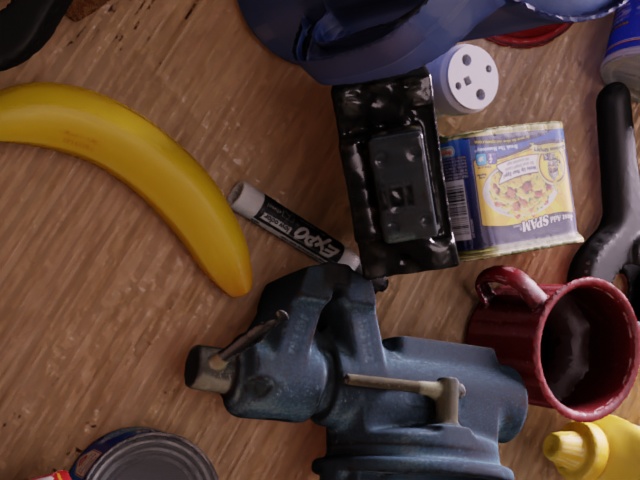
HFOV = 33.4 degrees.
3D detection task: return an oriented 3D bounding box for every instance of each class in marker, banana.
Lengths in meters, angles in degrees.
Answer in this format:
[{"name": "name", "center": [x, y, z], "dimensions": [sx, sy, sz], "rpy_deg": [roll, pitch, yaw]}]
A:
[{"name": "marker", "center": [-0.004, 0.001, 0.664], "dimensions": [0.121, 0.020, 0.020], "rpy_deg": [32, 74, -25]}, {"name": "banana", "center": [-0.110, -0.036, 0.598], "dimensions": [0.197, 0.037, 0.069], "rpy_deg": [28, 92, -25]}]

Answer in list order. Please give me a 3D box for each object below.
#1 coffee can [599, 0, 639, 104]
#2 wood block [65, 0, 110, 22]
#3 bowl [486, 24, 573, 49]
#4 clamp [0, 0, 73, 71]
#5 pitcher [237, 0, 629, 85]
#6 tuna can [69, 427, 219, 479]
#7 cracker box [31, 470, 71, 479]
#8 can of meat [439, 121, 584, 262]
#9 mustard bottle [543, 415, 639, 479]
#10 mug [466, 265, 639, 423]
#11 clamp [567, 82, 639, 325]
[{"name": "coffee can", "center": [0.270, -0.177, 0.776], "dimensions": [0.102, 0.103, 0.140], "rpy_deg": [21, 78, -28]}, {"name": "wood block", "center": [-0.097, -0.231, 0.575], "dimensions": [0.090, 0.090, 0.206], "rpy_deg": [39, 71, -22]}, {"name": "bowl", "center": [0.149, -0.217, 0.736], "dimensions": [0.161, 0.055, 0.162], "rpy_deg": [1, 88, -29]}, {"name": "clamp", "center": [-0.191, -0.119, 0.507], "dimensions": [0.171, 0.039, 0.120], "rpy_deg": [-27, 104, 11]}, {"name": "pitcher", "center": [0.044, -0.153, 0.565], "dimensions": [0.149, 0.243, 0.145], "rpy_deg": [-9, 94, -30]}, {"name": "tuna can", "center": [-0.100, 0.148, 0.598], "dimensions": [0.086, 0.034, 0.086], "rpy_deg": [1, 89, -30]}, {"name": "cracker box", "center": [-0.196, 0.169, 0.450], "dimensions": [0.213, 0.164, 0.072], "rpy_deg": [-13, 95, -20]}, {"name": "can of meat", "center": [0.122, -0.033, 0.716], "dimensions": [0.101, 0.058, 0.084], "rpy_deg": [-9, 91, -30]}, {"name": "mustard bottle", "center": [0.234, 0.159, 0.752], "dimensions": [0.191, 0.096, 0.058], "rpy_deg": [16, 82, -29]}, {"name": "mug", "center": [0.145, 0.062, 0.711], "dimensions": [0.117, 0.082, 0.093], "rpy_deg": [48, 68, -21]}, {"name": "clamp", "center": [0.227, 0.000, 0.786], "dimensions": [0.164, 0.036, 0.210], "rpy_deg": [38, 72, -23]}]
